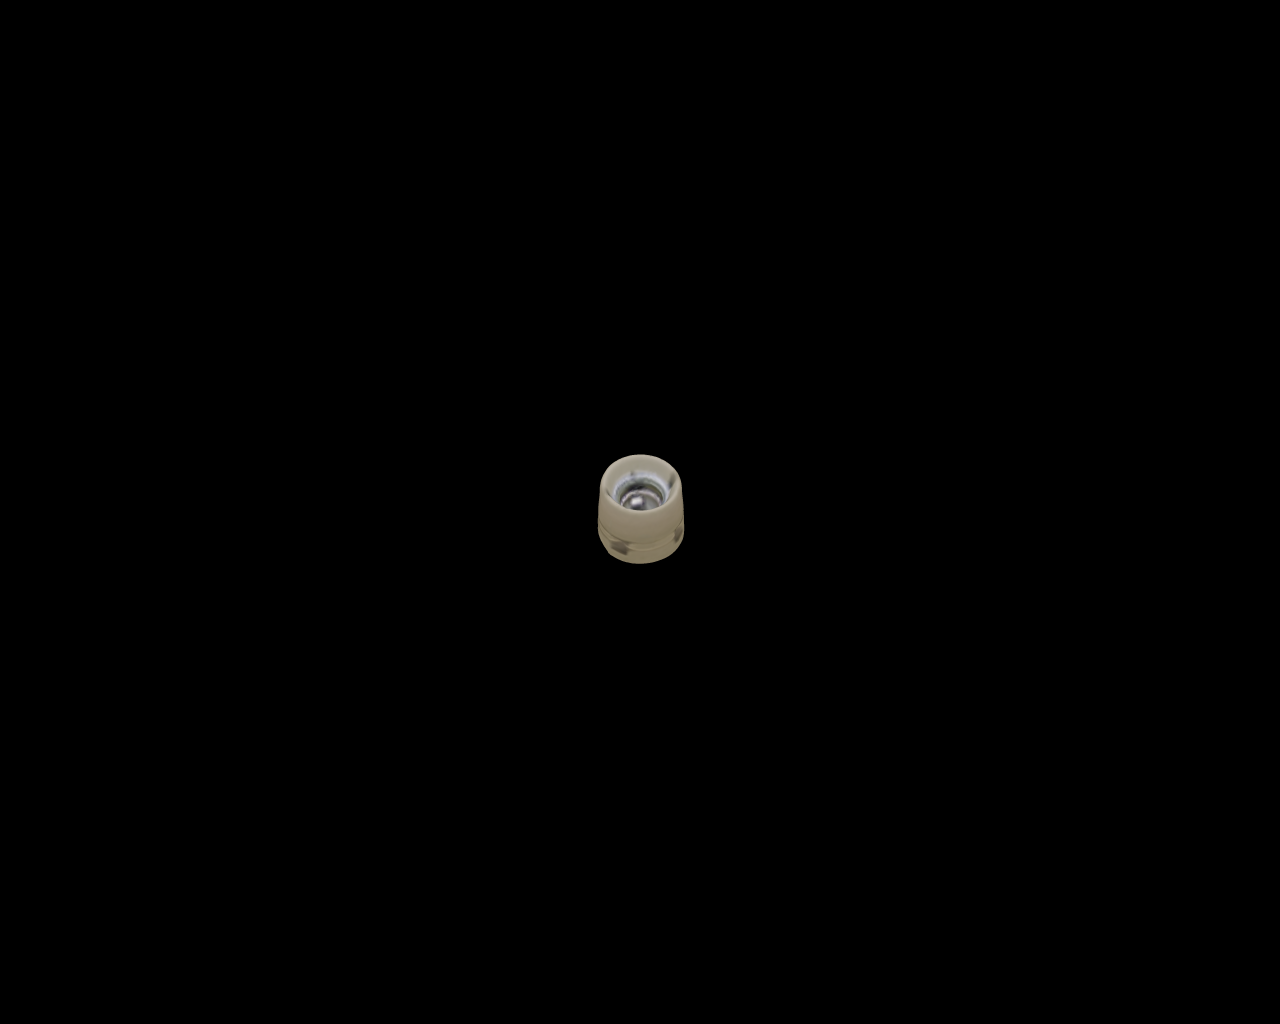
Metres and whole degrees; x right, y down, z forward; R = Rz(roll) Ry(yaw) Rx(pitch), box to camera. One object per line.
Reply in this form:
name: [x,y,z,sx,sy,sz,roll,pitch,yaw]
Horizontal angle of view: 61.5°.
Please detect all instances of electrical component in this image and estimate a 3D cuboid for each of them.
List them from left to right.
electrical component: [0.001,-0.003,0.650,0.055,0.055,0.047,0,-40,0]
